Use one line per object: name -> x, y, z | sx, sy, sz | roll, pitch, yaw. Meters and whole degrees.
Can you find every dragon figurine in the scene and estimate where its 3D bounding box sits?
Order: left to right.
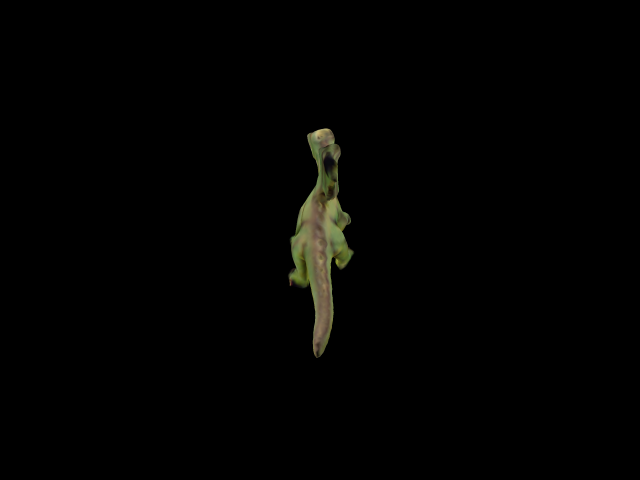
dragon figurine -> 0.003, -0.043, 0.850 | 0.122, 0.237, 0.420 | -2, 42, -2
